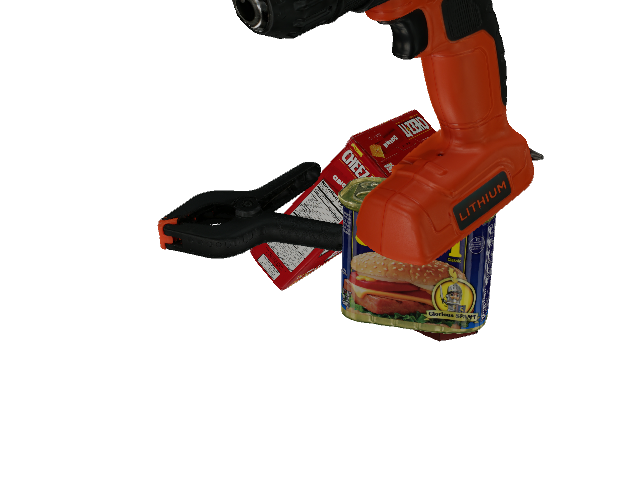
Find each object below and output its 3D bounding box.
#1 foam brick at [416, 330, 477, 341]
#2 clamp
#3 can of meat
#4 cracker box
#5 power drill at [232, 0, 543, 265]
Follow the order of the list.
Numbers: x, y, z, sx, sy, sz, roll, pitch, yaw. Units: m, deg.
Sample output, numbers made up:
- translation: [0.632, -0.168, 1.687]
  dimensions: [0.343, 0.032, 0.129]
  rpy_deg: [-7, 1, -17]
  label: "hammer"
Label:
- translation: [0.121, 0.053, 1.049]
  dimensions: [0.051, 0.078, 0.053]
  rpy_deg: [-11, 19, -33]
  label: "foam brick"
- translation: [-0.061, -0.027, 0.967]
  dimensions: [0.171, 0.039, 0.120]
  rpy_deg: [-3, 33, -7]
  label: "clamp"
- translation: [0.063, 0.010, 0.693]
  dimensions: [0.102, 0.084, 0.057]
  rpy_deg: [7, 23, 16]
  label: "can of meat"
- translation: [0.032, -0.050, 1.263]
  dimensions: [0.214, 0.072, 0.163]
  rpy_deg: [-46, -9, 35]
  label: "cracker box"
- translation: [0.044, -0.083, 0.512]
  dimensions: [0.184, 0.187, 0.057]
  rpy_deg: [-34, 43, -30]
  label: "power drill"
